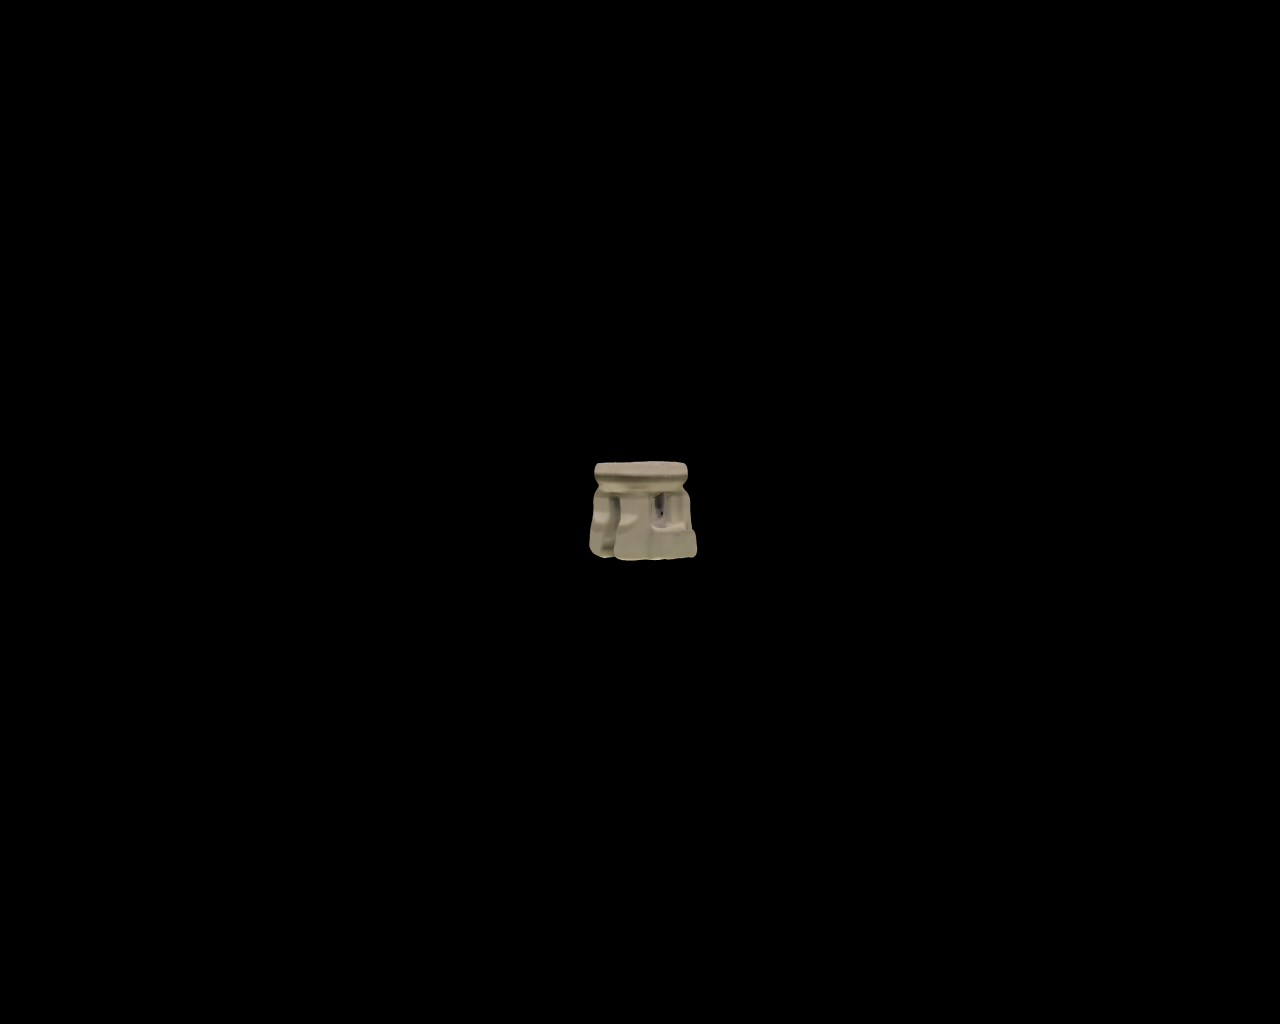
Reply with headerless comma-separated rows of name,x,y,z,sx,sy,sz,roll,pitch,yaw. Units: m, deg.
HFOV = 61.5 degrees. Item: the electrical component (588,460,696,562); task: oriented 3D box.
electrical component,0.001,-0.003,0.650,0.058,0.057,0.078,-4,6,-39
